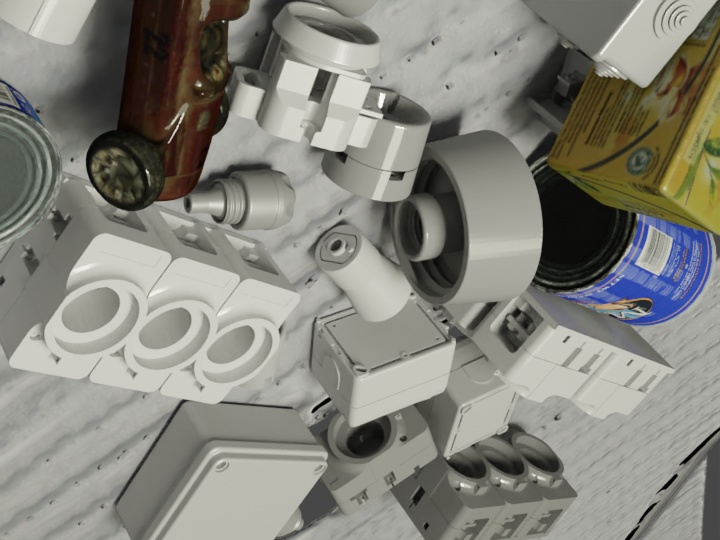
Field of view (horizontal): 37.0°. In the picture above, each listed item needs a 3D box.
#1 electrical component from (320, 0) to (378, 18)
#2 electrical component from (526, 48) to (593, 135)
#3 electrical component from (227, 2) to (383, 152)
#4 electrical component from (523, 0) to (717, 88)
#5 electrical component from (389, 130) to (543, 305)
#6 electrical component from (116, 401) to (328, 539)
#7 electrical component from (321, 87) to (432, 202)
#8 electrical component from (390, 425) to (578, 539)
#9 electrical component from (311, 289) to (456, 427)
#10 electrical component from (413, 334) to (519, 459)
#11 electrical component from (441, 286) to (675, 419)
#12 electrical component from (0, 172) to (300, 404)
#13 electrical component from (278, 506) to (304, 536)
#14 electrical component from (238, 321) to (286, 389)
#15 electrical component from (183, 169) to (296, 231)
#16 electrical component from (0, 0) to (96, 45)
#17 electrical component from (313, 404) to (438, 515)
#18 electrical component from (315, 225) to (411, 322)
[{"bbox_3d":[-0.023,-0.153,0.522,0.065,0.044,0.044,12,120,-40],"label":"electrical component"},{"bbox_3d":[0.156,-0.117,0.704,0.081,0.042,0.063,-13,134,-31],"label":"electrical component"},{"bbox_3d":[-0.023,-0.102,0.556,0.078,0.058,0.057,12,119,-21],"label":"electrical component"},{"bbox_3d":[0.154,-0.163,0.612,0.048,0.099,0.099,24,112,-36],"label":"electrical component"},{"bbox_3d":[0.056,-0.029,0.662,0.060,0.108,0.108,-9,134,-25],"label":"electrical component"},{"bbox_3d":[-0.096,0.150,0.756,0.109,0.056,0.108,13,119,-46],"label":"electrical component"},{"bbox_3d":[0.010,-0.073,0.619,0.055,0.055,0.047,-4,127,-37],"label":"electrical component"},{"bbox_3d":[0.106,0.182,0.929,0.150,0.089,0.061,6,124,-43],"label":"electrical component"},{"bbox_3d":[0.021,0.061,0.758,0.096,0.061,0.061,-18,138,-25],"label":"electrical component"},{"bbox_3d":[0.082,0.099,0.854,0.062,0.061,0.096,-21,147,-22],"label":"electrical component"},{"bbox_3d":[0.143,0.047,0.809,0.186,0.105,0.060,20,114,-48],"label":"electrical component"},{"bbox_3d":[-0.117,0.018,0.600,0.150,0.061,0.089,20,114,-48],"label":"electrical component"},{"bbox_3d":[-0.063,0.193,0.845,0.035,0.035,0.061,-41,145,3],"label":"electrical component"},{"bbox_3d":[-0.068,0.050,0.692,0.040,0.040,0.046,-20,144,-23],"label":"electrical component"},{"bbox_3d":[-0.069,-0.039,0.604,0.061,0.035,0.035,-5,131,-33],"label":"electrical component"},{"bbox_3d":[-0.121,-0.140,0.450,0.043,0.043,0.081,12,120,-46],"label":"electrical component"},{"bbox_3d":[0.008,0.138,0.834,0.089,0.050,0.055,-32,143,-9],"label":"electrical component"},{"bbox_3d":[0.000,0.000,0.697,0.044,0.044,0.065,-41,138,3],"label":"electrical component"}]
